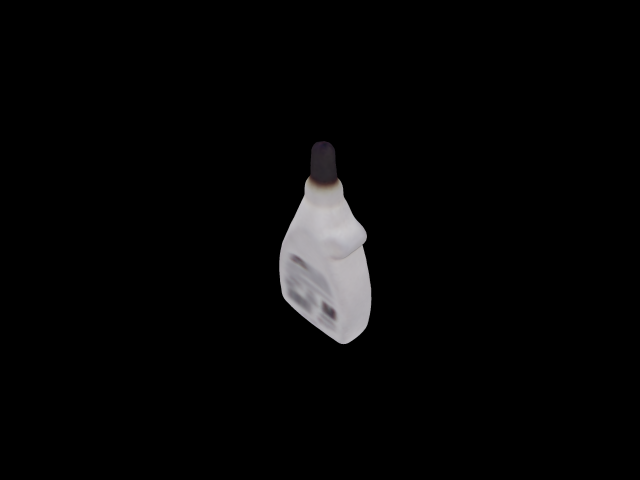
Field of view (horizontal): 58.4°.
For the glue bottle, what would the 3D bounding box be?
[{"bbox_3d":[0.004,0.001,0.400,0.078,0.173,0.037,36,58,27],"label":"glue bottle"}]
